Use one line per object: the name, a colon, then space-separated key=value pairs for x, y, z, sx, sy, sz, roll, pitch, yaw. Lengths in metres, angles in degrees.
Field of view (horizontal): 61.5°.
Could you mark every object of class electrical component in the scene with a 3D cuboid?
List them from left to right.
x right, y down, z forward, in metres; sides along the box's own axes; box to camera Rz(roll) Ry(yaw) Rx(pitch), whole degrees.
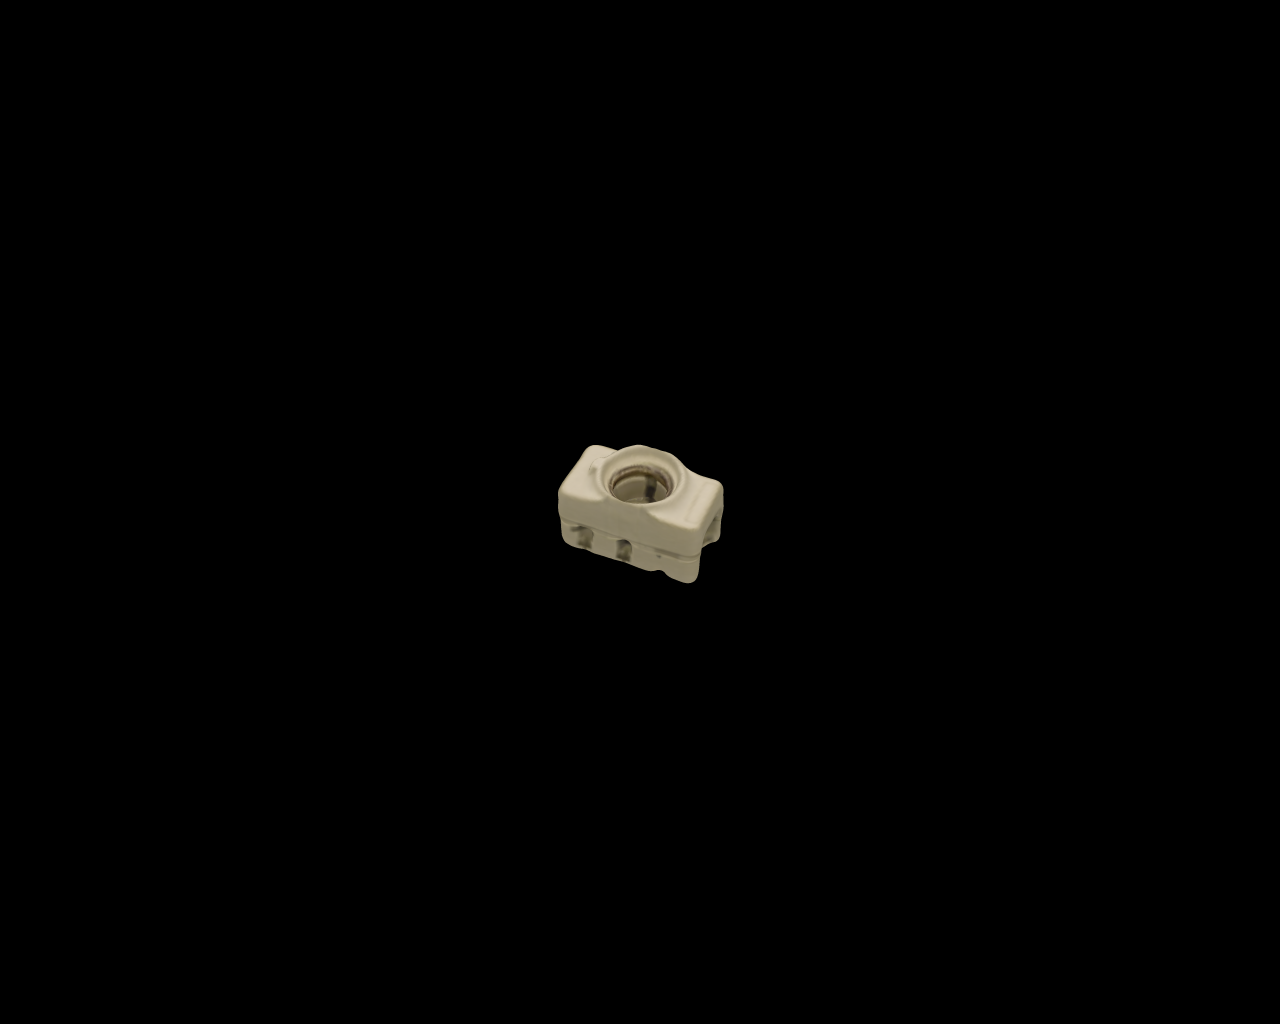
electrical component: x=0.001 y=-0.003 z=0.650 sx=0.089 sy=0.055 sz=0.050 roll=17 pitch=48 yaw=16
